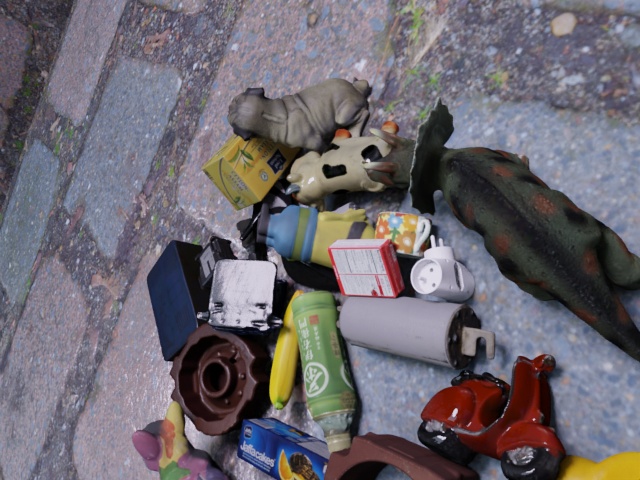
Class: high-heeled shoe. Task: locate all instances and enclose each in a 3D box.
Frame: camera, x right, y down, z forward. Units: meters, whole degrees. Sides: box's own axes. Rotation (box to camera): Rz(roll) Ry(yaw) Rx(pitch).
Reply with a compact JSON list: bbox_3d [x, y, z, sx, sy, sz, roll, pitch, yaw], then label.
[{"bbox_3d":[-0.023,-0.015,0.885,0.249,0.086,0.145,27,64,28],"label":"high-heeled shoe"}]

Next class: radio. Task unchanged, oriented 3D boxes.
[{"bbox_3d":[-0.271,0.123,1.073,0.131,0.073,0.230,-48,48,26],"label":"radio"}]

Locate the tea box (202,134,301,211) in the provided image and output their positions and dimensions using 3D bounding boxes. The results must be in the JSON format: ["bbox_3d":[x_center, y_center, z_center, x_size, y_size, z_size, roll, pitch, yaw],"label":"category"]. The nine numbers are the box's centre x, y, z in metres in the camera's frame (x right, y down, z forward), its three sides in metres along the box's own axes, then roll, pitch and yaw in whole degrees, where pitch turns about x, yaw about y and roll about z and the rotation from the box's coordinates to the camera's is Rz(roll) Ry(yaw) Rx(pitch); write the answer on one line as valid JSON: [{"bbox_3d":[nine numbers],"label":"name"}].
[{"bbox_3d":[-0.110,-0.142,0.912,0.068,0.098,0.170,-19,31,41],"label":"tea box"}]

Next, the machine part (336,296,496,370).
[{"bbox_3d":[0.110,0.110,0.685,0.243,0.079,0.079,2,80,47],"label":"machine part"}]

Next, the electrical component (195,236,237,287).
[{"bbox_3d":[-0.192,0.059,1.028,0.075,0.047,0.119,-45,49,28],"label":"electrical component"}]

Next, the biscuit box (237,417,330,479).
[{"bbox_3d":[-0.038,0.317,0.785,0.203,0.059,0.062,4,81,46],"label":"biscuit box"}]

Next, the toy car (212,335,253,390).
[{"bbox_3d":[-0.167,0.208,0.953,0.089,0.053,0.202,10,84,31],"label":"toy car"}]

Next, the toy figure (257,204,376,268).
[{"bbox_3d":[-0.002,0.000,0.773,0.082,0.180,0.089,121,156,-76],"label":"toy figure"}]

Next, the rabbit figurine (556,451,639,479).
[{"bbox_3d":[0.257,0.257,0.472,0.162,0.122,0.173,-57,27,13],"label":"rabbit figurine"}]

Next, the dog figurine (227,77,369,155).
[{"bbox_3d":[-0.030,-0.210,0.840,0.121,0.190,0.172,45,109,43],"label":"dog figurine"}]

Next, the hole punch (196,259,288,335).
[{"bbox_3d":[-0.116,0.098,0.875,0.142,0.092,0.116,4,71,9],"label":"hole punch"}]

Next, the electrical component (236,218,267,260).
[{"bbox_3d":[-0.126,0.006,0.965,0.045,0.078,0.102,-18,69,11],"label":"electrical component"}]

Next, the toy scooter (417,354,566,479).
[{"bbox_3d":[0.190,0.180,0.579,0.184,0.075,0.135,-12,46,60],"label":"toy scooter"}]

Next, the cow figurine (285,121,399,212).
[{"bbox_3d":[0.032,-0.101,0.801,0.195,0.085,0.127,2,54,44],"label":"cow figurine"}]

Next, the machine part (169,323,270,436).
[{"bbox_3d":[-0.165,0.226,0.890,0.180,0.056,0.179,-5,77,25],"label":"machine part"}]

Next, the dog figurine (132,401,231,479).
[{"bbox_3d":[-0.195,0.360,0.821,0.192,0.108,0.219,-6,113,46],"label":"dog figurine"}]

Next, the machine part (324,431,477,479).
[{"bbox_3d":[0.093,0.344,0.627,0.201,0.087,0.201,7,82,46],"label":"machine part"}]

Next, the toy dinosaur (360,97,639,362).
[{"bbox_3d":[0.199,-0.020,0.551,0.131,0.192,0.405,-59,44,18],"label":"toy dinosaur"}]
